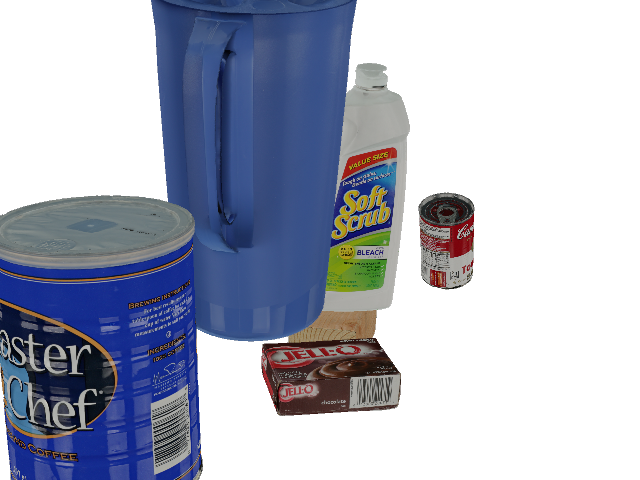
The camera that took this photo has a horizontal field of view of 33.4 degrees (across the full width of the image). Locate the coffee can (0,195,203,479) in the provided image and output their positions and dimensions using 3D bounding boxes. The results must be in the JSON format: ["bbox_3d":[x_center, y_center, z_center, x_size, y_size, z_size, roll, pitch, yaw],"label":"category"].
[{"bbox_3d":[-0.114,0.057,0.551,0.103,0.140,0.103,0,18,0],"label":"coffee can"}]

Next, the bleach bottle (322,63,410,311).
[{"bbox_3d":[0.034,-0.053,1.076,0.102,0.251,0.068,0,24,-7],"label":"bleach bottle"}]

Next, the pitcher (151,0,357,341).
[{"bbox_3d":[-0.050,-0.053,0.724,0.149,0.243,0.145,-13,28,-30],"label":"pitcher"}]

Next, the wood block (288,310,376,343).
[{"bbox_3d":[0.021,0.124,1.490,0.091,0.090,0.206,5,19,10],"label":"wood block"}]

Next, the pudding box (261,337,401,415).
[{"bbox_3d":[0.008,0.122,0.968,0.113,0.039,0.090,0,17,-12],"label":"pudding box"}]

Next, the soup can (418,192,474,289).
[{"bbox_3d":[0.156,0.002,1.325,0.068,0.102,0.068,-4,35,2],"label":"soup can"}]
